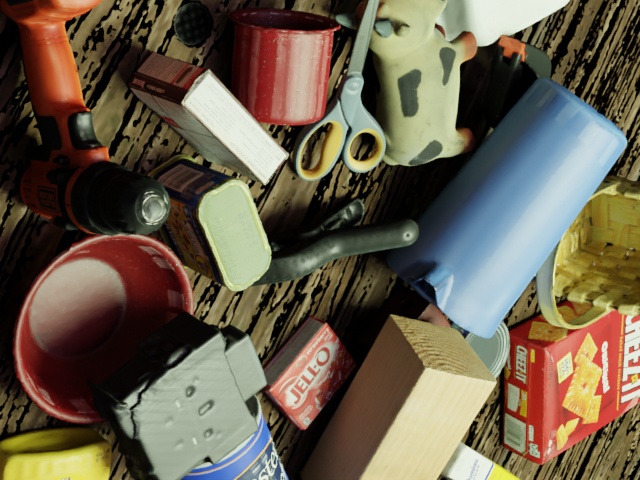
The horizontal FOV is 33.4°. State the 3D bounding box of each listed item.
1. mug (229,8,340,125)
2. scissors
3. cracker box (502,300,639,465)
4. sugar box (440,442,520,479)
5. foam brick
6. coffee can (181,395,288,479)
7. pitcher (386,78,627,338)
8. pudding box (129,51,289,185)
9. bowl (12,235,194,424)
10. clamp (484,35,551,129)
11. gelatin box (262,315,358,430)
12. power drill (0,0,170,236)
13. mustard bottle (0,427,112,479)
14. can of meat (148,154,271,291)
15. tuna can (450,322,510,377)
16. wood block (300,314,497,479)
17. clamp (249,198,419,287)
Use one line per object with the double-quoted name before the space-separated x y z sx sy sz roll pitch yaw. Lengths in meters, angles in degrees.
"mug" -0.029 -0.149 0.907 0.117 0.093 0.081 -50 149 -64
"scissors" 0.041 -0.130 0.949 0.096 0.016 0.202 10 127 -30
"cracker box" 0.320 0.159 1.318 0.213 0.072 0.164 -20 118 -35
"sugar box" 0.167 0.260 1.210 0.176 0.093 0.048 41 77 -42
"foam brick" 0.088 0.098 1.112 0.078 0.053 0.051 -51 131 -16
"coffee can" -0.084 0.216 0.973 0.102 0.103 0.140 -35 125 -26
"pitcher" 0.188 -0.034 1.058 0.144 0.149 0.243 31 103 -26
"pudding box" -0.090 -0.098 0.862 0.113 0.090 0.039 43 78 -41
"bowl" -0.183 0.064 0.865 0.161 0.055 0.162 -15 115 -36
"clamp" 0.215 -0.142 1.115 0.164 0.036 0.210 -46 147 -22
"gelatin box" -0.012 0.131 1.053 0.089 0.030 0.073 -49 130 -16
"power drill" -0.170 -0.096 0.745 0.057 0.185 0.188 -14 105 -37
"mustard bottle" -0.231 0.256 0.893 0.096 0.058 0.192 -3 107 -40
"can of meat" -0.093 -0.014 0.895 0.057 0.084 0.102 -36 125 -25
"tuna can" 0.174 0.124 1.206 0.085 0.034 0.086 -15 115 -36
"wood block" 0.074 0.188 1.057 0.090 0.091 0.206 15 113 -30
"clamp" -0.006 0.001 0.981 0.171 0.120 0.039 -15 103 -13
